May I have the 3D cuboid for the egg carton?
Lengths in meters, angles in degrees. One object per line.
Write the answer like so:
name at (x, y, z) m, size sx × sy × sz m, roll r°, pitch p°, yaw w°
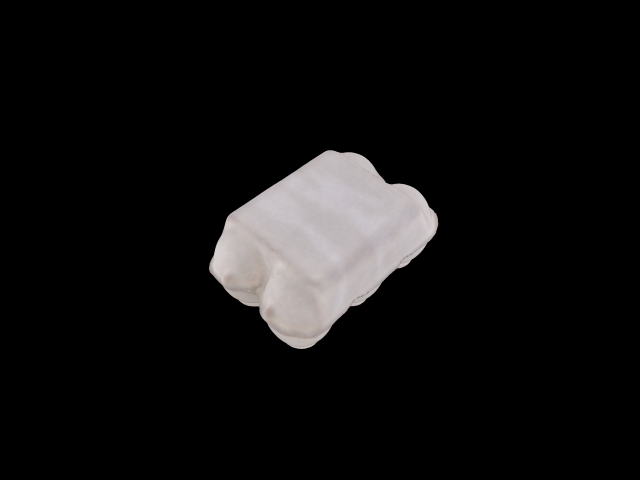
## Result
egg carton at (0.004, 0.001, 0.400) m, size 0.107 × 0.069 × 0.150 m, roll 36°, pitch 58°, yaw 27°
